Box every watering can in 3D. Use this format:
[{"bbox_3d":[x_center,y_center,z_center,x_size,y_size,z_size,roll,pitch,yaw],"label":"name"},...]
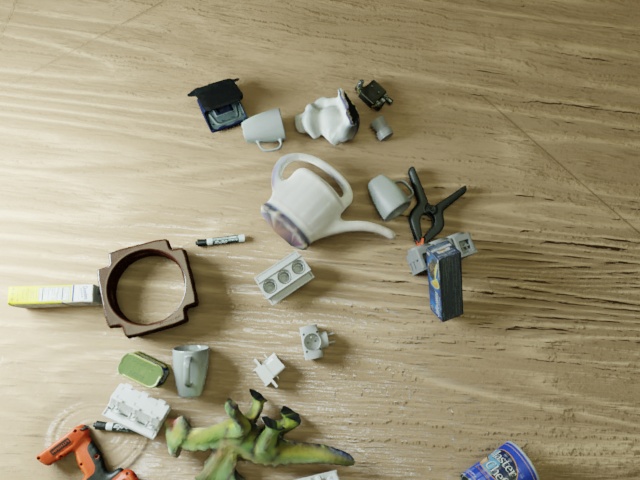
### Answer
[{"bbox_3d":[0.004,-0.064,1.276,0.349,0.103,0.226,42,75,6],"label":"watering can"}]

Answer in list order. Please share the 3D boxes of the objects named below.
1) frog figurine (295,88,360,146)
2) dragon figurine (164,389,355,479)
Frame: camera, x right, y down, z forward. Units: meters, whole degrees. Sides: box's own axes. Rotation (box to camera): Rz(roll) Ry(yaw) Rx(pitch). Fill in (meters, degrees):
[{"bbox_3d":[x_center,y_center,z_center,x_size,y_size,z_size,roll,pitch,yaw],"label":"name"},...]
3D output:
[{"bbox_3d":[0.020,-0.312,1.366,0.158,0.123,0.138,-23,87,24],"label":"frog figurine"},{"bbox_3d":[-0.152,0.482,1.126,0.410,0.122,0.243,31,91,-2],"label":"dragon figurine"}]
